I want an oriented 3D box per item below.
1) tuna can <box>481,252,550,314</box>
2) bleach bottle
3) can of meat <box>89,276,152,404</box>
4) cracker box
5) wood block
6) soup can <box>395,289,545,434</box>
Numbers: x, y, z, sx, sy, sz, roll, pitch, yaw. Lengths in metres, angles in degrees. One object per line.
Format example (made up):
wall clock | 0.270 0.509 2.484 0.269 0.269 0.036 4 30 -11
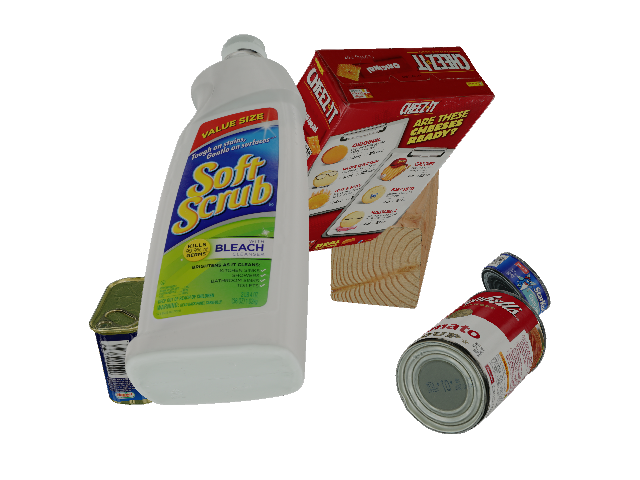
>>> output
tuna can | 0.233 0.058 1.282 0.033 0.086 0.086 -37 11 -15
bleach bottle | -0.058 -0.026 0.660 0.102 0.251 0.068 -5 -34 6
can of meat | -0.174 0.094 1.007 0.057 0.084 0.102 -4 25 5
cracker box | 0.029 -0.077 0.958 0.163 0.072 0.214 -9 -32 -35
wood block | 0.073 -0.016 1.149 0.091 0.090 0.206 5 25 9
soup can | 0.102 0.081 0.723 0.069 0.068 0.102 0 16 33
